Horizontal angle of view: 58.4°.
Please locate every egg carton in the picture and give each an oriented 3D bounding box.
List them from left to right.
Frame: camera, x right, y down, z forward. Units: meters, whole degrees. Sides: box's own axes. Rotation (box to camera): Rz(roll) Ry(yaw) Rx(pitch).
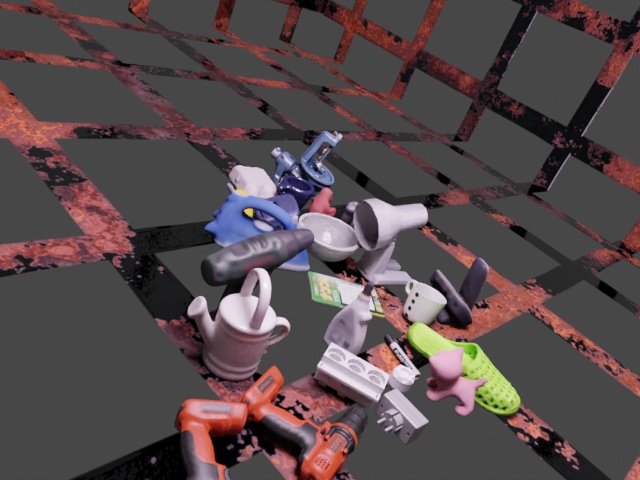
[{"bbox_3d":[-0.184,-0.146,1.553,0.107,0.069,0.150,3,34,-35],"label":"egg carton"}]

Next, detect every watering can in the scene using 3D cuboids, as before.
[{"bbox_3d":[-0.132,0.135,0.962,0.173,0.194,0.100,-5,38,-42],"label":"watering can"}]

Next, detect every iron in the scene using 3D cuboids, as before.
[{"bbox_3d":[-0.123,-0.029,1.315,0.258,0.141,0.118,21,27,-6],"label":"iron"}]

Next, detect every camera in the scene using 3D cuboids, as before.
[{"bbox_3d":[0.115,-0.042,1.569,0.143,0.101,0.137,31,28,15],"label":"camera"}]

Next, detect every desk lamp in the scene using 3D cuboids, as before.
[{"bbox_3d":[0.165,-0.001,1.412,0.204,0.213,0.117,3,34,-34],"label":"desk lamp"}]

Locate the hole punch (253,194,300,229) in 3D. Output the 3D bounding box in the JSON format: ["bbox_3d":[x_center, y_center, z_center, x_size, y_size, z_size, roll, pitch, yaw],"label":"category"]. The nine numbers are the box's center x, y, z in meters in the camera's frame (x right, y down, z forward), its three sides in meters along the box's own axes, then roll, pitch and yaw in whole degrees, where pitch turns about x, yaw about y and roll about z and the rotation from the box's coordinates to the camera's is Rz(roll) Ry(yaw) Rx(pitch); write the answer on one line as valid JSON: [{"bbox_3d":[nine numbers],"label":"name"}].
[{"bbox_3d":[-0.113,-0.066,1.445,0.101,0.091,0.108,9,31,-26],"label":"hole punch"}]

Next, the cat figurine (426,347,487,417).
[{"bbox_3d":[0.262,0.266,1.120,0.128,0.118,0.067,24,27,2],"label":"cat figurine"}]

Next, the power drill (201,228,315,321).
[{"bbox_3d":[-0.125,0.075,1.058,0.230,0.208,0.075,-10,42,-47],"label":"power drill"}]

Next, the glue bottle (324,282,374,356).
[{"bbox_3d":[0.067,0.151,1.111,0.037,0.173,0.078,-9,41,-46],"label":"glue bottle"}]

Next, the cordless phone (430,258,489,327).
[{"bbox_3d":[0.341,0.105,1.395,0.094,0.185,0.147,6,32,-30],"label":"cordless phone"}]

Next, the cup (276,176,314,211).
[{"bbox_3d":[-0.081,-0.113,1.548,0.118,0.095,0.091,-9,42,-46],"label":"cup"}]

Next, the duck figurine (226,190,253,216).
[{"bbox_3d":[-0.201,-0.085,1.414,0.077,0.086,0.105,35,29,21],"label":"duck figurine"}]

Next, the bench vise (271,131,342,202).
[{"bbox_3d":[-0.036,-0.227,1.649,0.208,0.219,0.121,17,28,-13],"label":"bench vise"}]

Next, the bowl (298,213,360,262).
[{"bbox_3d":[0.013,0.005,1.434,0.167,0.075,0.167,19,28,-10],"label":"bowl"}]

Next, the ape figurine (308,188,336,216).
[{"bbox_3d":[0.009,-0.103,1.604,0.076,0.092,0.077,-9,42,-47],"label":"ape figurine"}]
